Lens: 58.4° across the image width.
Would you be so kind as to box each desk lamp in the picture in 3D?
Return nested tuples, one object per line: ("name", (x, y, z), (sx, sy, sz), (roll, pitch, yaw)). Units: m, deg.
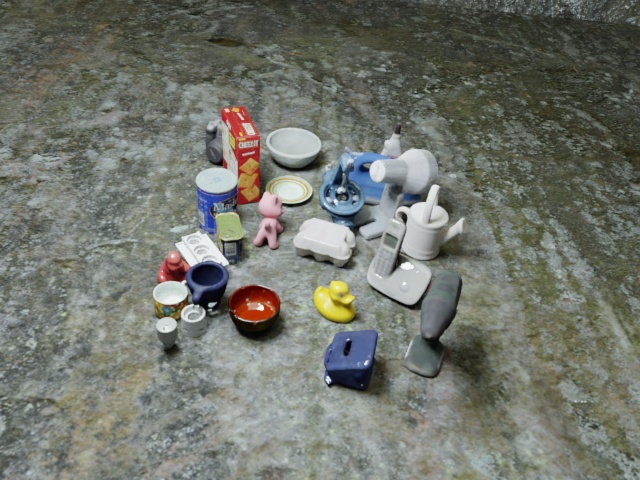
("desk lamp", (0.193, -0.129, 1.504), (0.204, 0.213, 0.117), (-19, 47, -27))

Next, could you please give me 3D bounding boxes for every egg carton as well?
("egg carton", (0.013, 0.005, 1.433), (0.150, 0.069, 0.107), (15, 41, 9))

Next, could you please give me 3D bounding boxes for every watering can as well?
("watering can", (0.279, -0.050, 1.440), (0.173, 0.194, 0.101), (6, 41, -1))

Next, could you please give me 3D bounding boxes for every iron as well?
("iron", (0.175, -0.184, 1.620), (0.258, 0.141, 0.118), (10, 41, 4))

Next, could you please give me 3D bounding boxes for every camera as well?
("camera", (-0.293, -0.299, 1.717), (0.143, 0.101, 0.137), (23, 43, 18))

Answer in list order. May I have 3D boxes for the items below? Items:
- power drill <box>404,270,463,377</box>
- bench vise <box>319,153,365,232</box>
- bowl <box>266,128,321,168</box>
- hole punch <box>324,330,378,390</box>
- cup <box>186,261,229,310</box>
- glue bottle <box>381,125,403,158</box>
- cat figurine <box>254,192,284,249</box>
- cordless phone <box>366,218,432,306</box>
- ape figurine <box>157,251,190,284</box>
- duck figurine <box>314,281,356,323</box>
("power drill", (0.230, 0.177, 1.159), (0.075, 0.208, 0.230), (18, 42, 13))
("bench vise", (0.041, -0.149, 1.500), (0.122, 0.220, 0.206), (-18, 47, -27))
("bowl", (-0.081, -0.267, 1.730), (0.167, 0.075, 0.167), (4, 41, -3))
("hole punch", (0.062, 0.235, 1.158), (0.101, 0.091, 0.109), (12, 41, 6))
("cup", (-0.248, 0.116, 1.246), (0.091, 0.095, 0.118), (11, 41, 5))
("glue bottle", (0.217, -0.265, 1.696), (0.078, 0.173, 0.037), (6, 41, -1))
("cat figurine", (-0.127, -0.061, 1.452), (0.067, 0.118, 0.128), (7, 41, 0))
("cordless phone", (0.191, 0.048, 1.320), (0.147, 0.185, 0.094), (27, 44, 22))
("ape figurine", (-0.331, 0.065, 1.296), (0.078, 0.092, 0.076), (-7, 42, -15))
("duck figurine", (0.035, 0.127, 1.283), (0.104, 0.086, 0.078), (29, 45, 24))
